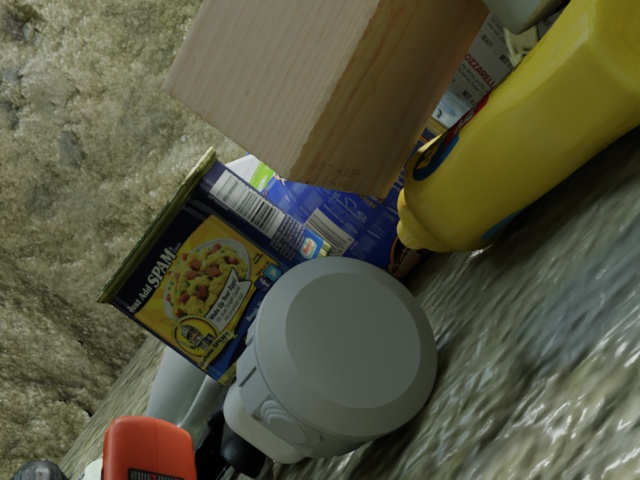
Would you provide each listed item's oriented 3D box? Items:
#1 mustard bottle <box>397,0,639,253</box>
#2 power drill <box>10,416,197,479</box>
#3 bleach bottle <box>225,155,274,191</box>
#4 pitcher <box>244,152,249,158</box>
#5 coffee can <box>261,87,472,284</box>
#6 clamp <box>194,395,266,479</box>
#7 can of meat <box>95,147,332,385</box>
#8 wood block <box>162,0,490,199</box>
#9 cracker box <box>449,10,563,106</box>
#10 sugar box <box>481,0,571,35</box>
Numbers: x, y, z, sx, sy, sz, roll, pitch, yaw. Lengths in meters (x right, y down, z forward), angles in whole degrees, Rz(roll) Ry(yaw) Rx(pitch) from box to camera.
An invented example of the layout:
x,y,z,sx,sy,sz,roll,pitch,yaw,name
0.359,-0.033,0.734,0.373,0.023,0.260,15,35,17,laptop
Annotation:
x,y,z,sx,sy,sz,roll,pitch,yaw,name
0.089,-0.044,0.474,0.096,0.058,0.192,-46,0,-38,mustard bottle
-0.138,0.181,0.626,0.188,0.057,0.184,-48,40,36,power drill
-0.045,-0.030,0.907,0.251,0.068,0.102,-15,52,57,bleach bottle
-0.007,-0.070,1.070,0.243,0.149,0.145,130,152,-50,pitcher
0.028,-0.028,0.625,0.140,0.103,0.102,-51,6,20,coffee can
-0.049,0.116,0.688,0.165,0.036,0.209,-46,7,43,clamp
-0.056,0.016,0.567,0.102,0.084,0.057,-50,7,27,can of meat
0.027,-0.132,0.484,0.090,0.091,0.206,6,-63,-56,wood block
0.089,-0.172,0.696,0.213,0.164,0.072,-53,8,-2,cracker box
0.148,-0.156,0.443,0.176,0.048,0.093,-35,-8,-22,sugar box
